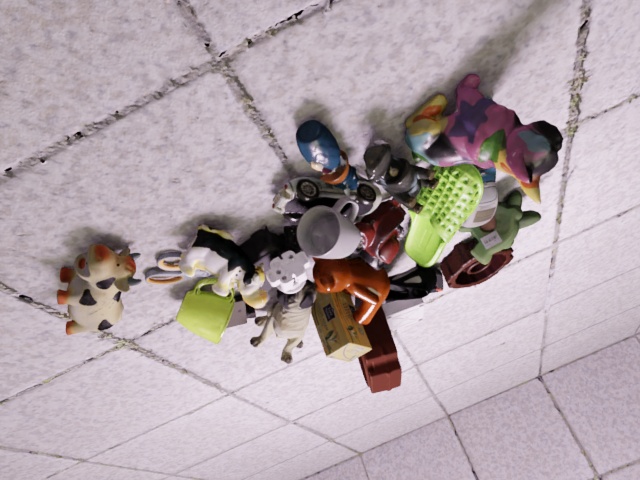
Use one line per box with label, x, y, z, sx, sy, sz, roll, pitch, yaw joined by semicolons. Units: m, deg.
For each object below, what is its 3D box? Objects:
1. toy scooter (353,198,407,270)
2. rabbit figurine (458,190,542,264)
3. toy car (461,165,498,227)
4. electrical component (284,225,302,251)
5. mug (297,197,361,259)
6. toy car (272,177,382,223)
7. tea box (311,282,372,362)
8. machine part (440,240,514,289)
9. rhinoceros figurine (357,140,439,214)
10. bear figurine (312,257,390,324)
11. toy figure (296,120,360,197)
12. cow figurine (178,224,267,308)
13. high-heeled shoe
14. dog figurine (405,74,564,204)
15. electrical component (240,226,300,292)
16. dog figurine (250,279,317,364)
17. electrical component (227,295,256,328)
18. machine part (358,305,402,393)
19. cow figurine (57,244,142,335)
toy scooter;0.120;-0.017;1.039;0.135;0.075;0.183;-49;152;3
rabbit figurine;0.382;-0.036;1.160;0.159;0.121;0.170;-41;162;15
toy car;0.292;-0.080;1.024;0.109;0.103;0.161;-13;148;-16
electrical component;-0.002;-0.003;0.981;0.075;0.047;0.119;-4;177;40
mug;0.027;-0.019;0.888;0.107;0.081;0.109;18;101;-61
toy car;0.014;-0.069;0.919;0.202;0.056;0.073;1;148;-30
tea box;0.037;0.173;1.178;0.068;0.170;0.098;-37;146;21
machine part;0.381;0.053;1.312;0.179;0.056;0.179;-16;148;-10
rhinoceros figurine;0.129;-0.107;0.893;0.073;0.112;0.190;-57;154;6
bear figurine;0.048;0.092;1.110;0.196;0.120;0.132;8;134;-37
toy figure;0.016;-0.125;0.834;0.064;0.058;0.154;-48;142;-3
cow figurine;-0.150;0.044;0.920;0.167;0.068;0.098;31;104;-12
high-heeled shoe;0.147;0.124;1.176;0.249;0.145;0.086;-37;109;23
dog figurine;0.247;-0.135;0.809;0.191;0.219;0.108;-33;143;15
electrical component;-0.094;0.040;1.013;0.115;0.058;0.134;-35;145;23
dog figurine;-0.054;0.140;1.145;0.121;0.172;0.190;23;114;-10
electrical component;-0.188;0.152;1.136;0.102;0.045;0.078;-17;119;-13
machine part;0.133;0.263;1.335;0.087;0.201;0.200;-16;148;-4
cow figurine;-0.363;0.081;0.890;0.127;0.085;0.194;-1;140;-19
